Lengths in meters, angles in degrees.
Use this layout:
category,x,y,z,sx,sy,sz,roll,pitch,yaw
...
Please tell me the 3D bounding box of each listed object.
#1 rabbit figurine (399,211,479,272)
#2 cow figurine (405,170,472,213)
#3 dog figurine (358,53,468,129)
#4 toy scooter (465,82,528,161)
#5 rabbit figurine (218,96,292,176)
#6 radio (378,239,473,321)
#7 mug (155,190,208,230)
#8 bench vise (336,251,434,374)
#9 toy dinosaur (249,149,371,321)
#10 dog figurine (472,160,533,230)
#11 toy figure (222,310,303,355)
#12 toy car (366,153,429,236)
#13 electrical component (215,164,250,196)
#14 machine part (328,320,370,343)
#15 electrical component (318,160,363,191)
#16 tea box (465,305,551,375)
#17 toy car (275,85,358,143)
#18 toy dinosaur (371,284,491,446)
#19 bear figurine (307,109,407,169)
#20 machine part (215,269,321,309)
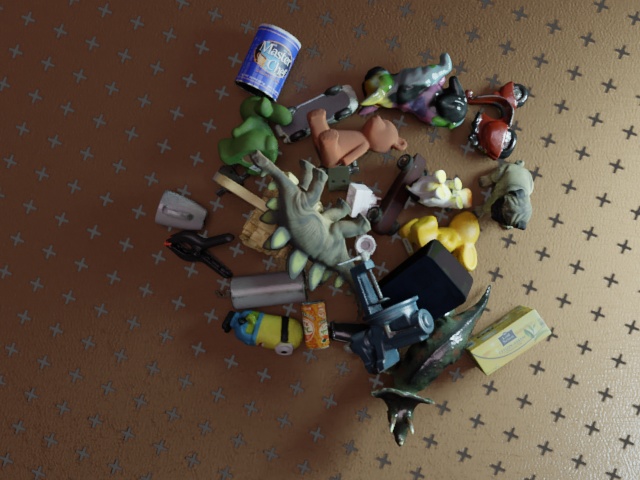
category,x,y,z,sx,sy,sz,roll,pitch,yaw
rabbit figurine,0.288,0.001,1.197,0.173,0.122,0.162,-26,82,-18
cow figurine,0.269,-0.098,1.199,0.098,0.167,0.068,-10,73,42
dog figurine,0.195,-0.310,1.198,0.219,0.108,0.191,-21,87,1
toy scooter,0.382,-0.276,1.212,0.135,0.075,0.183,15,87,1
rabbit figurine,-0.147,-0.256,1.195,0.121,0.159,0.170,16,61,-38
radio,0.209,0.114,1.156,0.131,0.073,0.229,44,132,-1
mug,-0.312,-0.062,1.222,0.107,0.109,0.080,16,88,-12
bench vise,0.116,0.144,1.111,0.129,0.223,0.240,-15,79,-38
toy dinosaur,-0.002,-0.003,1.127,0.198,0.105,0.470,-44,120,-1
dog figurine,0.420,-0.104,1.152,0.121,0.190,0.172,11,89,2
toy figure,-0.128,0.203,1.224,0.180,0.082,0.089,19,93,4
toy car,0.174,-0.103,1.215,0.089,0.053,0.202,29,90,-41
electrical component,-0.212,-0.145,1.256,0.094,0.021,0.063,-35,89,2
machine part,0.087,0.219,1.238,0.139,0.039,0.084,11,96,0
electrical component,0.046,-0.155,1.239,0.102,0.045,0.078,-6,118,4
tea box,0.412,0.221,1.198,0.170,0.098,0.068,-33,88,3
toy car,-0.010,-0.290,1.234,0.202,0.056,0.073,-25,95,3
toy dinosaur,0.245,0.246,1.157,0.131,0.192,0.404,38,92,-1
bear figurine,0.085,-0.232,1.179,0.196,0.131,0.120,-19,51,-3
machine part,-0.116,0.112,1.225,0.243,0.079,0.079,-8,90,2
